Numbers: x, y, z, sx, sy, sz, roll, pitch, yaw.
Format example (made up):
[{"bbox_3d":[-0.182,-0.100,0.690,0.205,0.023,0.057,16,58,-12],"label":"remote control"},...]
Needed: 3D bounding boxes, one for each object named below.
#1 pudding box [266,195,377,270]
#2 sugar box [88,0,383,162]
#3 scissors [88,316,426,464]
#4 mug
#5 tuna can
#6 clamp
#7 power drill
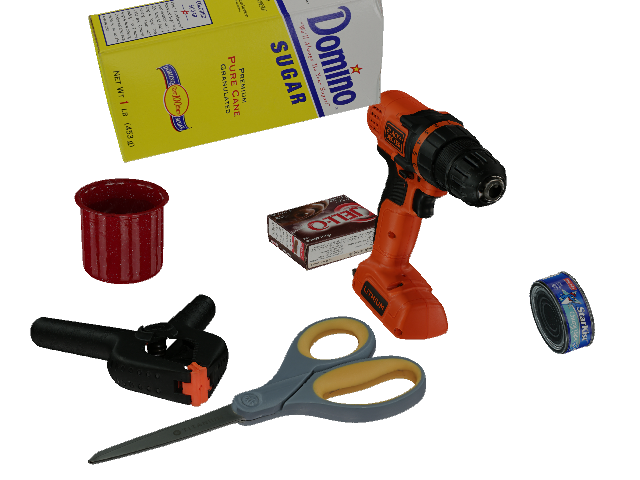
[{"bbox_3d":[0.007,-0.011,1.241,0.113,0.039,0.090,-18,31,-27],"label":"pudding box"},{"bbox_3d":[-0.049,-0.112,0.674,0.176,0.048,0.093,-13,-39,-8],"label":"sugar box"},{"bbox_3d":[-0.038,0.086,0.636,0.201,0.016,0.096,-6,34,-11],"label":"scissors"},{"bbox_3d":[-0.200,-0.013,1.093,0.093,0.081,0.117,5,26,2],"label":"mug"},{"bbox_3d":[0.261,0.079,1.159,0.033,0.086,0.086,-17,3,-11],"label":"tuna can"},{"bbox_3d":[-0.125,0.084,0.869,0.164,0.036,0.210,-10,16,-32],"label":"clamp"},{"bbox_3d":[0.086,-0.015,0.889,0.057,0.188,0.185,-2,27,-23],"label":"power drill"}]
